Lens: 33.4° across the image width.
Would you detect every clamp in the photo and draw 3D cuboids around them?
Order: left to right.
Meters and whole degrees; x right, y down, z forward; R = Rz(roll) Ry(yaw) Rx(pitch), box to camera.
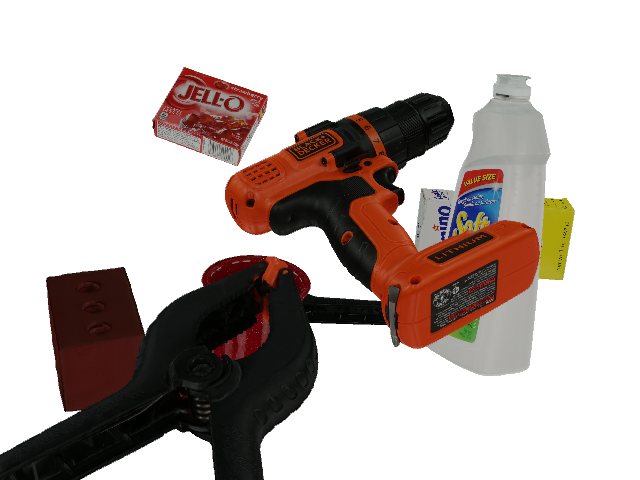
[{"bbox_3d":[-0.042,0.072,0.444,0.120,0.039,0.171,25,48,19],"label":"clamp"},{"bbox_3d":[-0.039,0.082,1.131,0.210,0.036,0.164,18,33,27],"label":"clamp"}]

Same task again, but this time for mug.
[{"bbox_3d":[-0.049,0.074,0.921,0.117,0.081,0.093,27,34,36],"label":"mug"}]

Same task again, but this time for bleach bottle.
[{"bbox_3d":[0.147,-0.017,0.920,0.068,0.251,0.103,-3,15,-28],"label":"bleach bottle"}]

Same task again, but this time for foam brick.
[{"bbox_3d":[-0.141,0.061,0.671,0.053,0.051,0.078,-7,34,-18],"label":"foam brick"}]

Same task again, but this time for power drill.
[{"bbox_3d":[0.055,-0.022,0.706,0.184,0.057,0.188,-28,44,-21],"label":"power drill"}]

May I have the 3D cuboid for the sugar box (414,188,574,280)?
[{"bbox_3d":[0.202,-0.007,1.256,0.176,0.093,0.048,3,22,-3],"label":"sugar box"}]

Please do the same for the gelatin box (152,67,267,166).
[{"bbox_3d":[-0.105,-0.119,1.014,0.089,0.073,0.030,21,-34,5],"label":"gelatin box"}]
